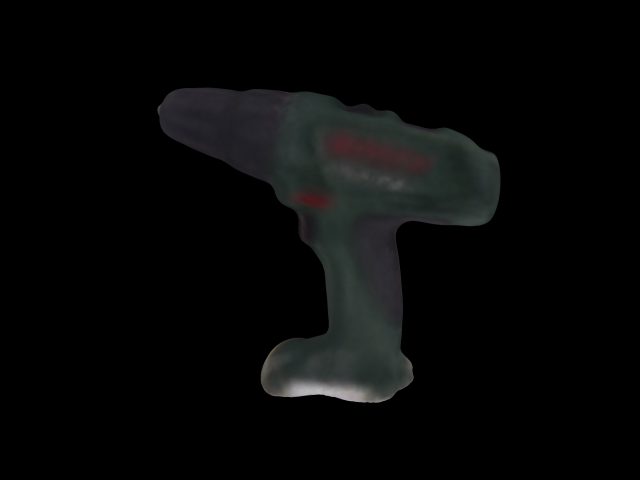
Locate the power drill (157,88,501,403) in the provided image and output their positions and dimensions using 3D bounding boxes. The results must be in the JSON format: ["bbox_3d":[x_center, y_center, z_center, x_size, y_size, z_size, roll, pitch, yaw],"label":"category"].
[{"bbox_3d":[0.004,0.001,0.400,0.229,0.208,0.075,1,15,5],"label":"power drill"}]
